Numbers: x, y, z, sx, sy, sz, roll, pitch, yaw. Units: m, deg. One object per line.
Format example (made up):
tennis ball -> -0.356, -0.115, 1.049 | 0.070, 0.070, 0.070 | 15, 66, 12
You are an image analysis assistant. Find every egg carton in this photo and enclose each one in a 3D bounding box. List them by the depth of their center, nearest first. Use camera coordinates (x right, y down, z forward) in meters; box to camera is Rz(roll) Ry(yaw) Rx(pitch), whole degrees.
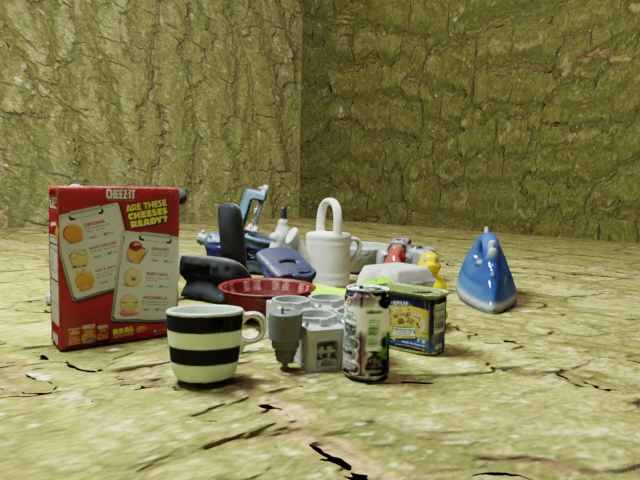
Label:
egg carton -> 0.147, 0.084, 1.117 | 0.151, 0.069, 0.107 | -4, 8, -43

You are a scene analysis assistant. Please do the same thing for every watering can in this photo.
watering can -> 0.013, 0.005, 1.261 | 0.100, 0.194, 0.173 | 6, 8, 43

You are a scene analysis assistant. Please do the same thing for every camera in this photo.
camera -> 0.218, 0.044, 1.393 | 0.142, 0.101, 0.137 | 3, 6, 19

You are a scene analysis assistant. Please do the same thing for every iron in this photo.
iron -> 0.334, 0.051, 1.132 | 0.118, 0.141, 0.259 | 2, 6, 11

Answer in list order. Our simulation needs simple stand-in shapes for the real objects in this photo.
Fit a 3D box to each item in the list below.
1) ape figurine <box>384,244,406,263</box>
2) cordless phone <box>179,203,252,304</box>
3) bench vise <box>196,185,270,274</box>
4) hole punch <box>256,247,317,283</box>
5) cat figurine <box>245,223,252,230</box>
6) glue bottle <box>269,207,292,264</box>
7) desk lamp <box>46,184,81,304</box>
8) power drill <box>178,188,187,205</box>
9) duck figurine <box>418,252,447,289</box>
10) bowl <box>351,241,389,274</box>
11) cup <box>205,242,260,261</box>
ape figurine -> 0.175, 0.056, 1.302 | 0.076, 0.092, 0.077 | 0, 6, -18
cordless phone -> -0.198, 0.021, 1.092 | 0.147, 0.185, 0.094 | 4, 6, 26
bench vise -> -0.191, -0.024, 1.381 | 0.208, 0.220, 0.121 | 0, 6, -15
hole punch -> -0.067, 0.064, 1.166 | 0.109, 0.091, 0.100 | -3, 7, -40
cat figurine -> -0.166, 0.016, 1.505 | 0.128, 0.118, 0.067 | -1, 6, -27
glue bottle -> -0.083, 0.013, 1.266 | 0.078, 0.173, 0.037 | -3, 7, -35
desk lamp -> -0.388, 0.006, 1.051 | 0.203, 0.213, 0.117 | 0, 6, -13
power drill -> -0.398, -0.010, 1.243 | 0.230, 0.208, 0.075 | -3, 7, -37
duck figurine -> 0.231, 0.068, 1.220 | 0.077, 0.086, 0.104 | 1, 6, 1
bowl -> 0.108, 0.047, 1.471 | 0.167, 0.075, 0.167 | 1, 5, 0
cup -> -0.186, 0.054, 1.224 | 0.117, 0.095, 0.092 | 2, 6, 2
